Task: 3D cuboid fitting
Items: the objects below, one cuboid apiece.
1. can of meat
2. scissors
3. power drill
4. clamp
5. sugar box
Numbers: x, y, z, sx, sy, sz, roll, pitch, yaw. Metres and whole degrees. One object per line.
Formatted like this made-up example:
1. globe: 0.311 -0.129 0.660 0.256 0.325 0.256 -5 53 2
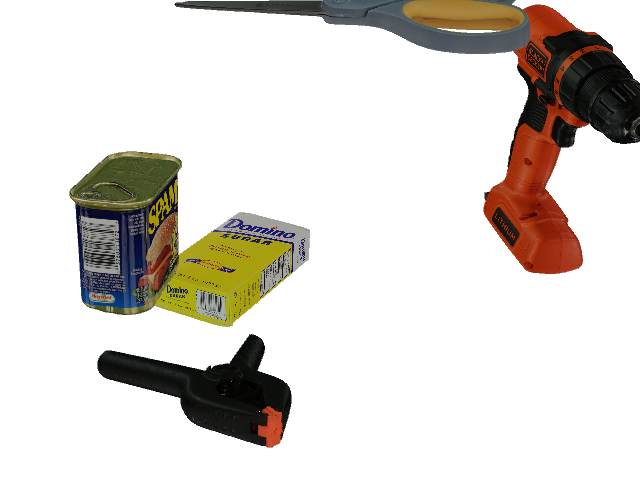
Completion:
1. can of meat: -0.133 -0.006 0.749 0.057 0.084 0.102 6 23 7
2. scissors: 0.026 -0.141 0.616 0.202 0.016 0.096 14 41 20
3. power drill: 0.189 -0.070 0.834 0.057 0.188 0.184 -2 34 -15
4. clamp: -0.079 0.126 0.935 0.164 0.036 0.210 -7 16 -36
5. sugar box: -0.090 0.026 1.129 0.093 0.048 0.176 15 31 22
